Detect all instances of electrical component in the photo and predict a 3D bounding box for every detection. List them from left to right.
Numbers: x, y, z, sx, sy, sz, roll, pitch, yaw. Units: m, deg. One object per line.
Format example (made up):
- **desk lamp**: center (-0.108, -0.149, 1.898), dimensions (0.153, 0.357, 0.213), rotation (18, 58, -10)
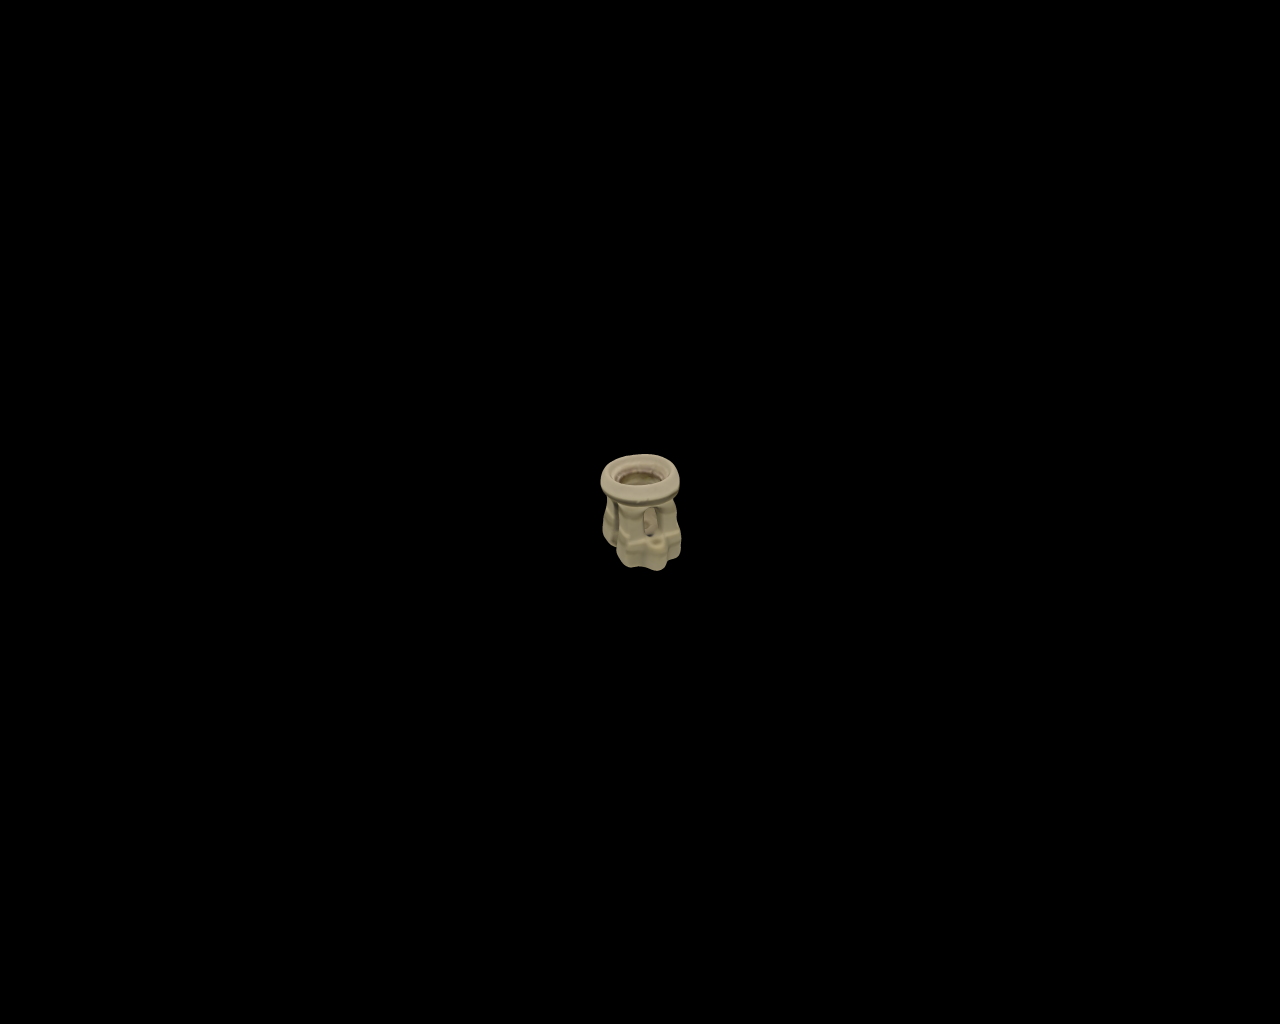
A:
- **electrical component**: center (0.001, -0.003, 0.650), dimensions (0.048, 0.055, 0.066), rotation (-12, 33, -19)
